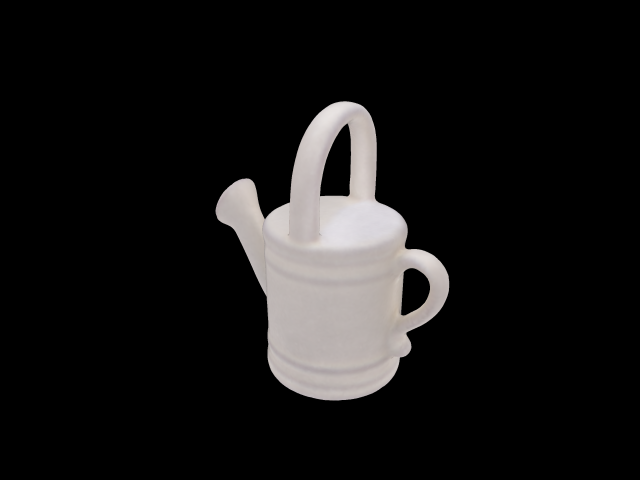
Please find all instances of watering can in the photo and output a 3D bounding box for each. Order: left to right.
[{"bbox_3d":[0.003,0.002,0.398,0.172,0.194,0.101,4,25,10],"label":"watering can"}]
